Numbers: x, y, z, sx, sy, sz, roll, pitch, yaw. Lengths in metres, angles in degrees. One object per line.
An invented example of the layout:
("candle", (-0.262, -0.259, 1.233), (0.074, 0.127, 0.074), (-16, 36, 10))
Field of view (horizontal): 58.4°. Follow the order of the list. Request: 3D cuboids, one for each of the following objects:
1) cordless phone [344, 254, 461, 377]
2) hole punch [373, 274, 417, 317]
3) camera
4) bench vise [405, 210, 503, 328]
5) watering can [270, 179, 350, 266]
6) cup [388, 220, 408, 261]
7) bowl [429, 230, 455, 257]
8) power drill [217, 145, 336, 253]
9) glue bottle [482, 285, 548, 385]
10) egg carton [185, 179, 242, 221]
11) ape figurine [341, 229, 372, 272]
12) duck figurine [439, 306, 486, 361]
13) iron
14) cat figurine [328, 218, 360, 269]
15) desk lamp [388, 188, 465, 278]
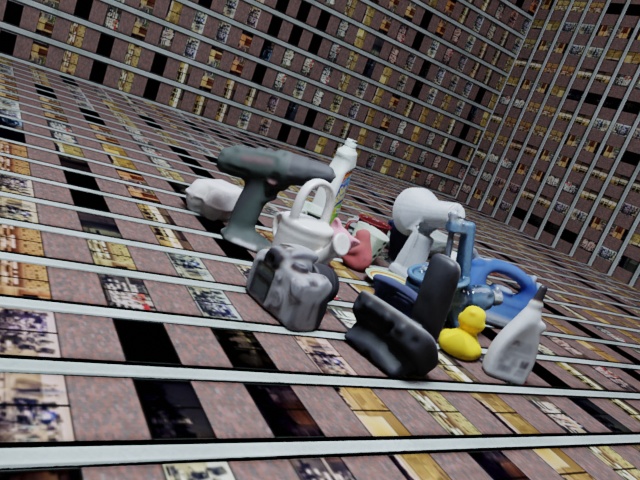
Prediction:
("cordless phone", (0.128, 0.093, 0.842), (0.147, 0.185, 0.094), (31, 17, 37))
("hole punch", (0.137, 0.110, 0.990), (0.108, 0.091, 0.101), (29, 15, 30))
("camera", (-0.023, 0.066, 0.902), (0.137, 0.101, 0.142), (9, 18, -43))
("bench vise", (0.262, 0.059, 1.104), (0.208, 0.220, 0.121), (13, 16, -32))
("watering can", (-0.019, -0.012, 1.012), (0.172, 0.194, 0.101), (26, 14, 19))
("cup", (0.207, 0.005, 1.504), (0.092, 0.095, 0.117), (8, 18, -43))
("bowl", (0.308, 0.006, 1.700), (0.167, 0.075, 0.167), (20, 13, -5))
("power drill", (-0.106, -0.084, 1.132), (0.229, 0.208, 0.076), (22, 13, 3))
("glue bottle", (0.336, 0.153, 0.949), (0.078, 0.173, 0.037), (19, 14, -10))
("egg carton", (-0.224, -0.089, 1.275), (0.107, 0.069, 0.151), (26, 14, 18))
("ape figurine", (0.087, 0.018, 1.275), (0.078, 0.092, 0.075), (9, 18, -41))
("duck figurine", (0.257, 0.157, 1.001), (0.077, 0.086, 0.105), (27, 15, 25))
("iron", (0.412, 0.115, 1.283), (0.259, 0.141, 0.118), (18, 14, -14))
("cat figurine", (0.011, 0.004, 1.159), (0.127, 0.118, 0.067), (28, 15, 27))
("desk lamp", (0.248, -0.006, 1.353), (0.118, 0.213, 0.202), (13, 16, -31))
